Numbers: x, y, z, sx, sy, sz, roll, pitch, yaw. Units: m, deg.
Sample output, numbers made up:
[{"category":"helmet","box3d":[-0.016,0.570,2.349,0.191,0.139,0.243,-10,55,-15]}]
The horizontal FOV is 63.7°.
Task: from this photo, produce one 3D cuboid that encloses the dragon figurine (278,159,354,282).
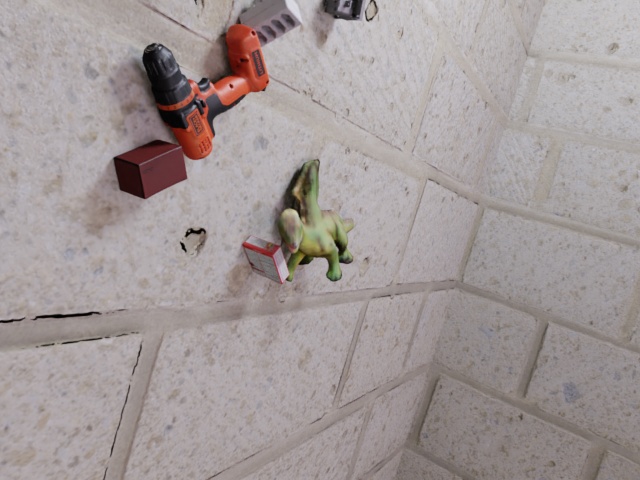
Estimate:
[{"category":"dragon figurine","box3d":[0.003,-0.056,1.107,0.418,0.122,0.238,-54,145,-60]}]
